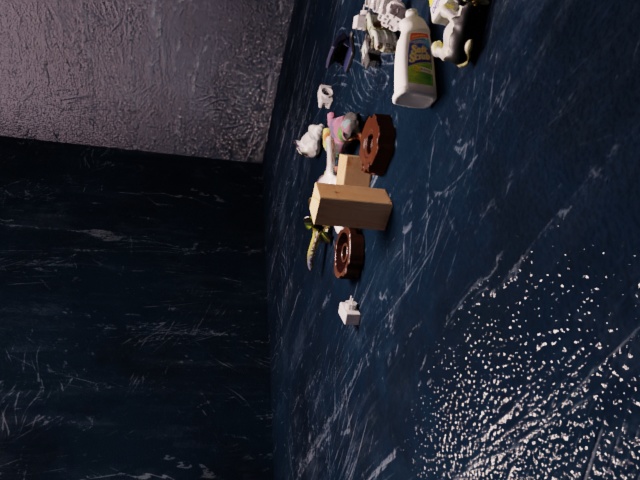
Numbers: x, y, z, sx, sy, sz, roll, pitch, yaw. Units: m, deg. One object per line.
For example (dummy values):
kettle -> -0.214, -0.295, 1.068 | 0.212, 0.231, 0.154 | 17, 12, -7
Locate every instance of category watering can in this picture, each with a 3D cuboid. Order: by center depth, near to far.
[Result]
watering can -> 0.044, -0.189, 1.791 | 0.226, 0.104, 0.345 | -147, 47, -74

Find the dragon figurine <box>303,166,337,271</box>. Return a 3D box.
dragon figurine -> 0.006, -0.103, 2.052 | 0.248, 0.122, 0.402 | -75, 0, -60

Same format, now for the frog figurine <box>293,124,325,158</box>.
frog figurine -> -0.026, -0.448, 2.291 | 0.158, 0.121, 0.140 | -40, 23, 18
